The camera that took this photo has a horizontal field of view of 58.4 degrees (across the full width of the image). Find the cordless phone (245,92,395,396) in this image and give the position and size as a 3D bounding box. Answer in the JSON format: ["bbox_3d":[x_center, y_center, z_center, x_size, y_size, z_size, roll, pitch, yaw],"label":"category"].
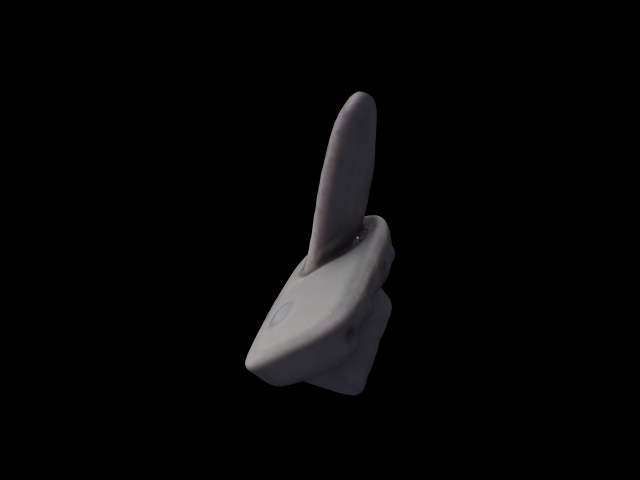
[{"bbox_3d":[0.004,0.001,0.400,0.094,0.185,0.147,8,36,12],"label":"cordless phone"}]
